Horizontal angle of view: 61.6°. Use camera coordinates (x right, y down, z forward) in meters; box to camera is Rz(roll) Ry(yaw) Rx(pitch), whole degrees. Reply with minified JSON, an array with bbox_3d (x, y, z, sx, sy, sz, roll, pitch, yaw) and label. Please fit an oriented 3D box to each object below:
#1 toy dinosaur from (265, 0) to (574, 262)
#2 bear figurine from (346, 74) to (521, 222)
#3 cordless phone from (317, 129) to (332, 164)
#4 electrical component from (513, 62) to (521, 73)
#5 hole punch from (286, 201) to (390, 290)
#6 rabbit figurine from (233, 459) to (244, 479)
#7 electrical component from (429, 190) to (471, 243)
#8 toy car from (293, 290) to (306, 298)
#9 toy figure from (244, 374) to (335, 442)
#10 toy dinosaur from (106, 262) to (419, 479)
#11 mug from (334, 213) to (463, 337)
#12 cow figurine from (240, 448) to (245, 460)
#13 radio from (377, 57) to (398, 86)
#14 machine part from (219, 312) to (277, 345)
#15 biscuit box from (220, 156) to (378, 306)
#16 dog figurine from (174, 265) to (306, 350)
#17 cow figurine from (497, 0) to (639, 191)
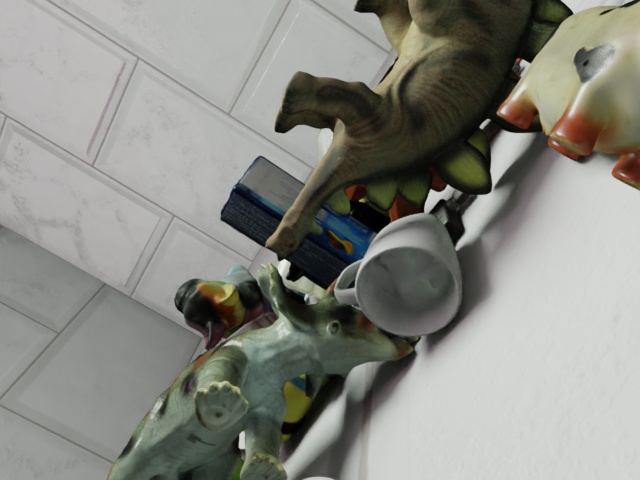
[{"bbox_3d":[0.117,-0.161,0.459,0.471,0.198,0.105,-52,9,1],"label":"toy dinosaur"},{"bbox_3d":[0.121,-0.116,0.595,0.196,0.120,0.131,-45,-21,-18],"label":"bear figurine"},{"bbox_3d":[0.013,-0.083,0.758,0.184,0.088,0.147,-53,28,-10],"label":"cordless phone"},{"bbox_3d":[0.174,-0.186,0.639,0.102,0.078,0.045,-54,5,29],"label":"electrical component"},{"bbox_3d":[0.031,0.012,0.668,0.142,0.116,0.092,-59,0,-9],"label":"hole punch"},{"bbox_3d":[-0.137,0.305,0.591,0.170,0.121,0.159,-46,2,-40],"label":"rabbit figurine"},{"bbox_3d":[0.118,-0.010,0.529,0.094,0.021,0.063,-54,10,24],"label":"electrical component"},{"bbox_3d":[-0.080,0.136,0.943,0.161,0.109,0.103,-49,28,-16],"label":"toy car"},{"bbox_3d":[-0.029,0.153,0.605,0.180,0.089,0.082,-47,-30,14],"label":"toy figure"},{"bbox_3d":[-0.103,0.169,0.507,0.405,0.131,0.192,-42,14,19],"label":"toy dinosaur"},{"bbox_3d":[0.070,0.024,0.461,0.110,0.080,0.107,-21,16,26],"label":"mug"},{"bbox_3d":[-0.164,0.333,0.688,0.068,0.098,0.167,-38,21,50],"label":"cow figurine"},{"bbox_3d":[0.149,-0.243,0.853,0.131,0.073,0.229,-51,-4,41],"label":"radio"},{"bbox_3d":[-0.095,0.181,0.713,0.179,0.056,0.179,-39,-27,-25],"label":"machine part"},{"bbox_3d":[-0.001,-0.002,0.568,0.063,0.203,0.059,-51,7,51],"label":"biscuit box"},{"bbox_3d":[-0.107,0.109,0.779,0.219,0.192,0.108,-130,65,-89],"label":"dog figurine"},{"bbox_3d":[0.180,-0.096,0.286,0.127,0.085,0.195,-63,6,16],"label":"cow figurine"}]
